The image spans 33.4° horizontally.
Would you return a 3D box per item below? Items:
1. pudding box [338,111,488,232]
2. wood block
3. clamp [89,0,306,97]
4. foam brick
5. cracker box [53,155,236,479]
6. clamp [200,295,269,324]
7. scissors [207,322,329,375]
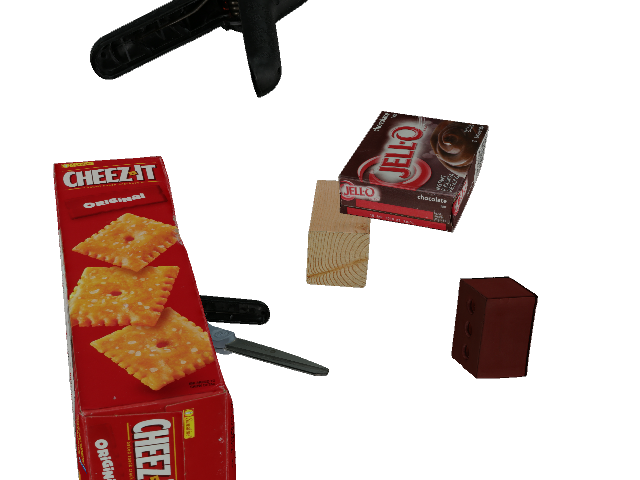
[{"bbox_3d":[0.073,-0.055,0.820,0.090,0.039,0.113,11,34,17],"label":"pudding box"},{"bbox_3d":[0.031,-0.014,1.649,0.091,0.090,0.206,4,25,2],"label":"wood block"},{"bbox_3d":[-0.044,-0.140,0.641,0.120,0.039,0.171,21,54,25],"label":"clamp"},{"bbox_3d":[0.152,0.076,0.941,0.051,0.078,0.053,-3,18,-20],"label":"foam brick"},{"bbox_3d":[-0.096,0.076,0.569,0.072,0.164,0.214,-6,34,-12],"label":"cracker box"},{"bbox_3d":[-0.181,0.072,1.103,0.210,0.036,0.164,14,20,30],"label":"clamp"},{"bbox_3d":[-0.093,0.079,0.796,0.096,0.016,0.202,-19,27,-35],"label":"scissors"}]
